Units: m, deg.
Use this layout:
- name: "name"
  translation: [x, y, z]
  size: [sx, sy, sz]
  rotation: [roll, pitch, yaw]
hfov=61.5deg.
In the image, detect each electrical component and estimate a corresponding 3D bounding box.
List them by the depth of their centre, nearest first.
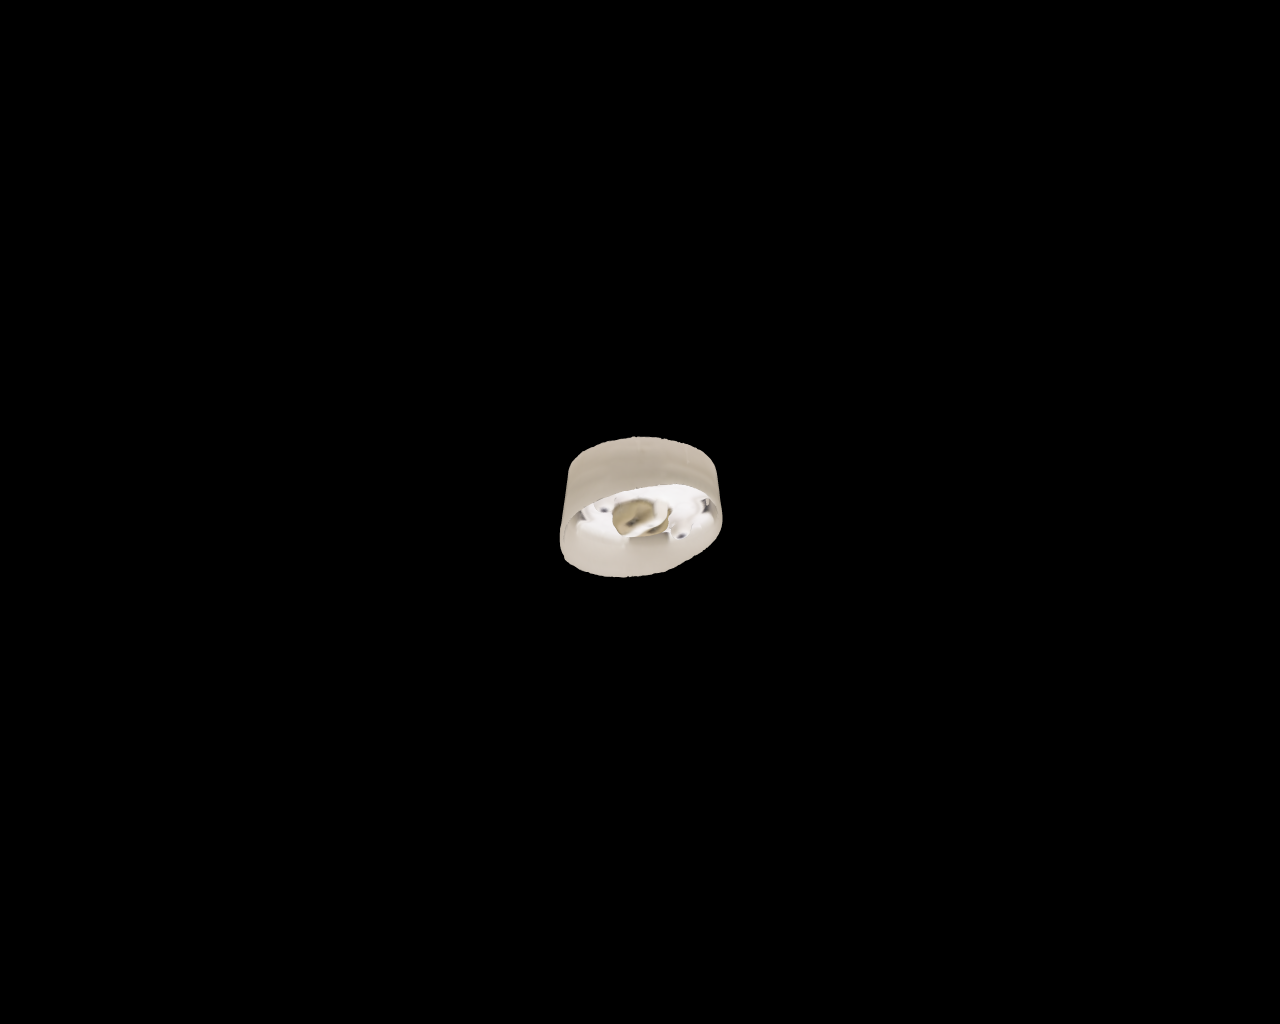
- name: "electrical component"
  translation: [0.001, -0.003, 0.650]
  size: [0.099, 0.064, 0.099]
  rotation: [0, -24, 0]
